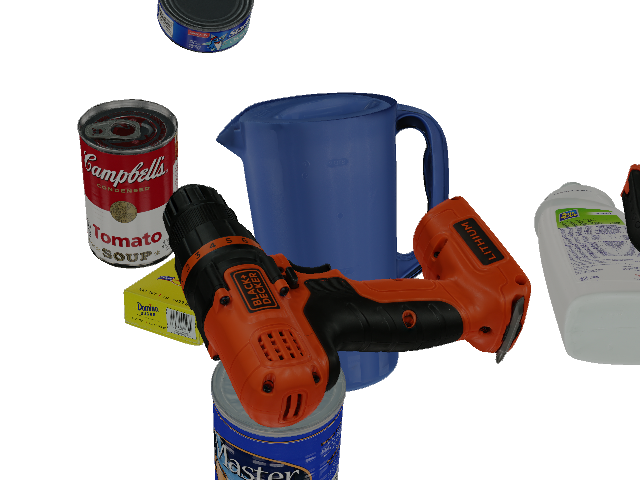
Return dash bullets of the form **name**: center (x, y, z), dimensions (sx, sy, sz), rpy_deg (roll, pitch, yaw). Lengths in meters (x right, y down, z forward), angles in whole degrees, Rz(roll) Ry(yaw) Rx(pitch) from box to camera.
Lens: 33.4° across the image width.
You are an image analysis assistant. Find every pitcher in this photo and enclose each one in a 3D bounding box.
- **pitcher**: center (0.016, -0.001, 0.902), dimensions (0.149, 0.243, 0.144), rpy_deg (11, 23, 42)

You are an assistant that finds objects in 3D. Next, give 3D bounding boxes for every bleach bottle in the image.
- **bleach bottle**: center (0.242, 0.012, 0.920), dimensions (0.102, 0.068, 0.250), rpy_deg (0, 27, 5)

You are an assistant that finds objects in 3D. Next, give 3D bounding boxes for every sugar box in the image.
- **sugar box**: center (-0.116, 0.044, 1.118), dimensions (0.093, 0.048, 0.176), rpy_deg (15, 31, 23)

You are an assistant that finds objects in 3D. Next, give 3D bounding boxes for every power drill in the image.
- **power drill**: center (0.012, 0.021, 0.628), dimensions (0.187, 0.057, 0.184), rpy_deg (-9, 43, -22)

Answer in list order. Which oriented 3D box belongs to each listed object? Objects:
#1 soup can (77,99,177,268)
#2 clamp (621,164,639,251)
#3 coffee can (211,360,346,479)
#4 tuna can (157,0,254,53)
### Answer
- **soup can**: center (-0.135, -0.040, 0.758), dimensions (0.068, 0.102, 0.068), rpy_deg (3, 37, -2)
- **clamp**: center (0.268, 0.009, 0.699), dimensions (0.120, 0.039, 0.171), rpy_deg (-4, 46, -23)
- **coffee can**: center (-0.034, 0.163, 0.848), dimensions (0.103, 0.140, 0.103), rpy_deg (2, 36, -1)
- **tuna can**: center (-0.104, -0.211, 0.962), dimensions (0.086, 0.086, 0.034), rpy_deg (0, -31, -12)
